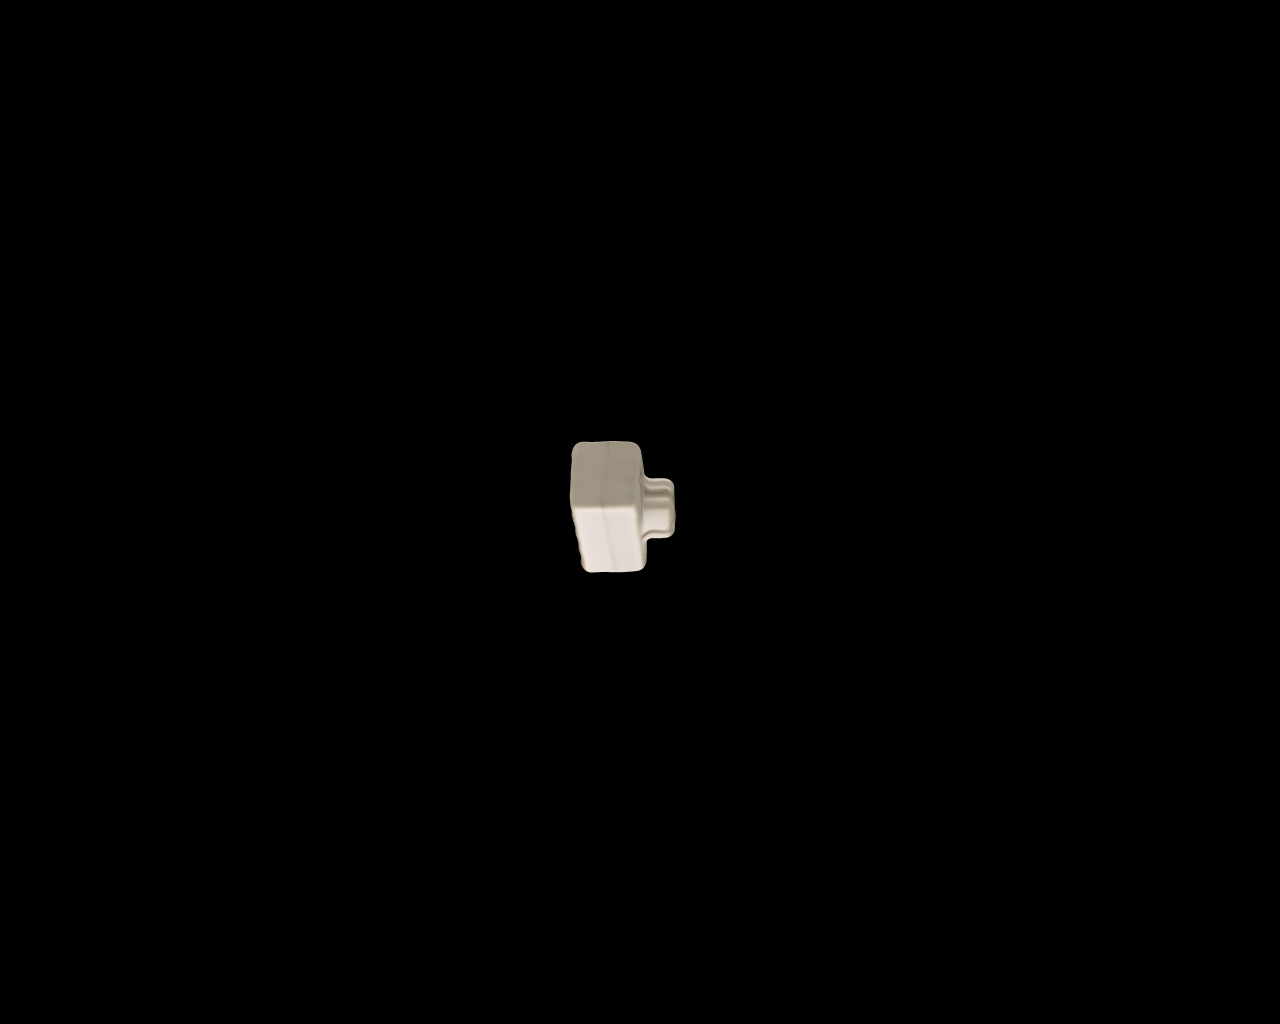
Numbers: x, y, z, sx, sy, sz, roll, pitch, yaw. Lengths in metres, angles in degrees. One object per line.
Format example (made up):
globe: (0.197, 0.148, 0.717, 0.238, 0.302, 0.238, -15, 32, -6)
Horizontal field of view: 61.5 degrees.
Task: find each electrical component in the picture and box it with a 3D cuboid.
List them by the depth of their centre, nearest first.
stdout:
electrical component: (0.001, -0.003, 0.650, 0.076, 0.047, 0.083, -2, -31, 3)
